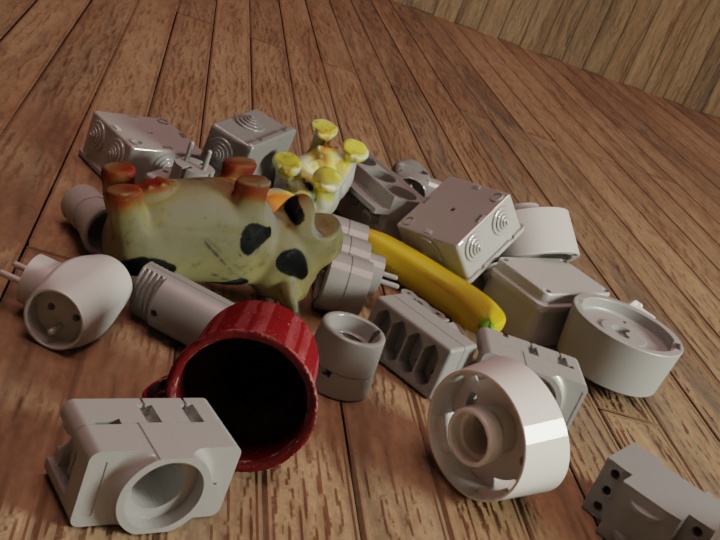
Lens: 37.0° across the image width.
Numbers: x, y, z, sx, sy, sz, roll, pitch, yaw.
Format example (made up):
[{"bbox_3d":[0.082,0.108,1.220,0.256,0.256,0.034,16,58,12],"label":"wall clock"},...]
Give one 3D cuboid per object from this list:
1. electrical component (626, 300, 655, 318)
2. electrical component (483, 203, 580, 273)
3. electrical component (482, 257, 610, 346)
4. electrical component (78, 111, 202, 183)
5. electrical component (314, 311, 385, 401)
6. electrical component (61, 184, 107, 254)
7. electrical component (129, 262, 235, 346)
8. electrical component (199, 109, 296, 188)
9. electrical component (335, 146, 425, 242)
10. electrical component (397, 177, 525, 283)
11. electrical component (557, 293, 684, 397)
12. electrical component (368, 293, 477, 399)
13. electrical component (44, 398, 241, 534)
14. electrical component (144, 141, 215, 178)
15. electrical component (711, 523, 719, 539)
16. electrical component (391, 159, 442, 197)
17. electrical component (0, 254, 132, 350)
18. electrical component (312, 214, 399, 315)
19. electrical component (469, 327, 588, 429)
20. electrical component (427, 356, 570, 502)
[{"bbox_3d":[0.287,0.064,1.092,0.062,0.048,0.048,38,26,20],"label":"electrical component"},{"bbox_3d":[0.170,-0.036,1.119,0.108,0.060,0.108,-7,-10,-1],"label":"electrical component"},{"bbox_3d":[0.180,0.029,1.053,0.113,0.057,0.078,1,30,-43],"label":"electrical component"},{"bbox_3d":[-0.207,-0.111,1.030,0.100,0.048,0.100,1,30,-43],"label":"electrical component"},{"bbox_3d":[-0.012,0.063,0.803,0.055,0.047,0.055,19,21,-8],"label":"electrical component"},{"bbox_3d":[-0.216,-0.043,0.872,0.044,0.044,0.065,3,23,-39],"label":"electrical component"},{"bbox_3d":[-0.134,0.026,0.780,0.081,0.043,0.043,27,22,12],"label":"electrical component"},{"bbox_3d":[-0.115,-0.101,1.024,0.048,0.099,0.100,32,28,12],"label":"electrical component"},{"bbox_3d":[0.011,-0.074,1.131,0.079,0.063,0.121,5,27,-37],"label":"electrical component"},{"bbox_3d":[0.097,-0.042,1.053,0.100,0.048,0.100,-43,41,-23],"label":"electrical component"},{"bbox_3d":[0.235,0.075,0.992,0.108,0.060,0.108,19,22,-8],"label":"electrical component"},{"bbox_3d":[0.057,0.059,0.879,0.083,0.047,0.076,36,25,32],"label":"electrical component"},{"bbox_3d":[-0.118,0.107,0.593,0.089,0.050,0.056,5,27,-37],"label":"electrical component"},{"bbox_3d":[-0.153,-0.076,0.960,0.066,0.076,0.047,27,22,13],"label":"electrical component"},{"bbox_3d":[0.279,0.210,0.689,0.113,0.078,0.057,16,19,-15],"label":"electrical component"},{"bbox_3d":[0.072,-0.093,1.261,0.079,0.043,0.077,20,21,-5],"label":"electrical component"},{"bbox_3d":[-0.208,0.014,0.738,0.079,0.043,0.077,23,22,5],"label":"electrical component"},{"bbox_3d":[0.000,0.000,0.957,0.074,0.052,0.138,18,22,-10],"label":"electrical component"},{"bbox_3d":[0.132,0.091,0.868,0.089,0.050,0.055,19,21,-7],"label":"electrical component"},{"bbox_3d":[0.095,0.109,0.734,0.064,0.099,0.099,-7,35,-41],"label":"electrical component"}]
